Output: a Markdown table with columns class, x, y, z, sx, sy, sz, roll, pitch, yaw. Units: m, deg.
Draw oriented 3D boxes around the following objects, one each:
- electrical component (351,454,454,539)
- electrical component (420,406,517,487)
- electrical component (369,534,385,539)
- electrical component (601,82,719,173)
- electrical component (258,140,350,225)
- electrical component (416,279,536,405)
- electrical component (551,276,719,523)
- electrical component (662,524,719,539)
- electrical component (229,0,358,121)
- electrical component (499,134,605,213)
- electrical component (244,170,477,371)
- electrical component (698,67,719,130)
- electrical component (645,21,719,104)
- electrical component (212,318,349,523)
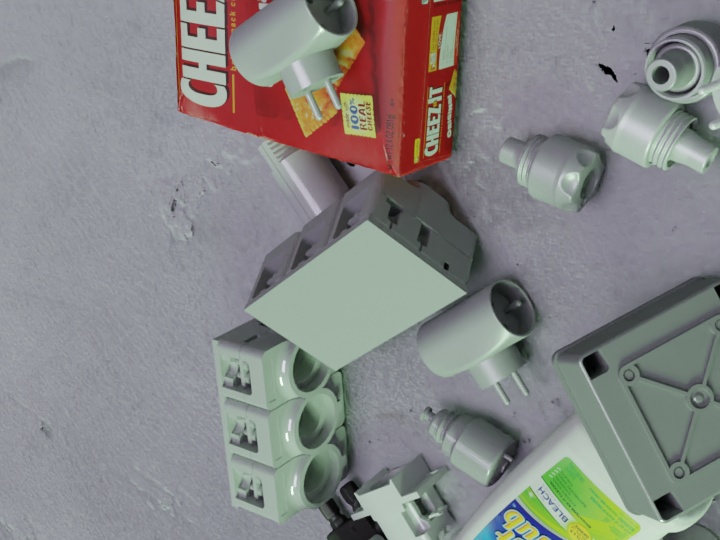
| class | x | y | z | sx | sy | sz | roll | pitch | yaw |
| --- | --- | --- | --- | --- | --- | --- | --- | --- | --- |
| electrical component | 0.037 | 0.188 | 0.851 | 0.081 | 0.042 | 0.063 | -31 | 89 | 44 |
| electrical component | 0.079 | 0.126 | 0.790 | 0.078 | 0.040 | 0.040 | 31 | 126 | 26 |
| electrical component | 0.043 | 0.311 | 0.839 | 0.186 | 0.105 | 0.060 | 45 | 129 | 6 |
| electrical component | 0.175 | -0.078 | 0.621 | 0.062 | 0.043 | 0.043 | 34 | 127 | 23 |
| electrical component | -0.043 | -0.075 | 0.805 | 0.043 | 0.043 | 0.081 | -39 | 82 | 43 |
| electrical component | 0.090 | 0.056 | 0.749 | 0.077 | 0.044 | 0.079 | -35 | 85 | 43 |
| electrical component | 0.187 | 0.073 | 0.627 | 0.108 | 0.109 | 0.056 | 63 | 172 | 0 |
| electrical component | 0.209 | 0.198 | 0.702 | 0.045 | 0.055 | 0.045 | 17 | 118 | 34 |
| electrical component | -0.035 | -0.133 | 0.672 | 0.077 | 0.043 | 0.079 | -23 | 93 | 44 |
| electrical component | 0.118 | -0.065 | 0.675 | 0.062 | 0.043 | 0.043 | 28 | 124 | 30 |
| electrical component | 0.000 | 0.000 | 0.771 | 0.089 | 0.061 | 0.150 | 35 | 137 | -20 |
| electrical component | 0.212 | -0.096 | 0.561 | 0.077 | 0.079 | 0.044 | 70 | 165 | -6 |
| electrical component | 0.178 | -0.112 | 0.591 | 0.043 | 0.062 | 0.043 | 17 | 118 | 34 |
| electrical component | -0.058 | 0.114 | 0.866 | 0.062 | 0.089 | 0.150 | 12 | 115 | 36 |
